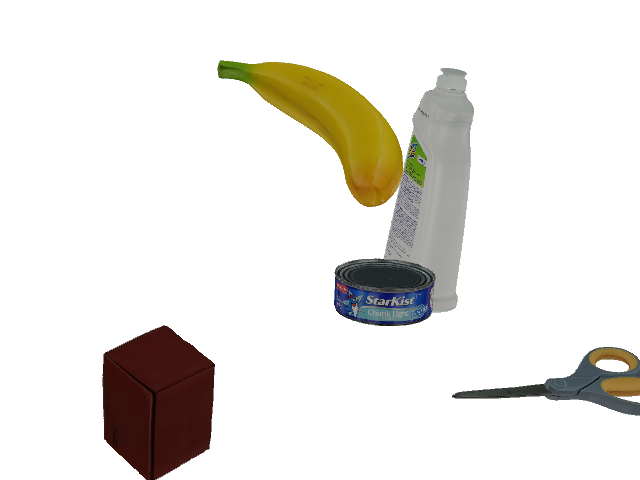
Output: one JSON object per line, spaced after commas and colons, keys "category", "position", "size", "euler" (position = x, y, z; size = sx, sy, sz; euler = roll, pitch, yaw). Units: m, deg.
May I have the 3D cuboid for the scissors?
{"category": "scissors", "position": [0.209, 0.119, 0.931], "size": [0.201, 0.016, 0.096], "euler": [6, 28, -4]}

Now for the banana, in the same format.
{"category": "banana", "position": [0.006, -0.071, 0.667], "size": [0.069, 0.037, 0.198], "euler": [-17, 35, -25]}

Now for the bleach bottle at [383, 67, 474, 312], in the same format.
{"category": "bleach bottle", "position": [0.123, -0.056, 1.141], "size": [0.068, 0.251, 0.103], "euler": [0, 23, -22]}

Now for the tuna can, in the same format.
{"category": "tuna can", "position": [0.054, 0.044, 0.908], "size": [0.086, 0.034, 0.086], "euler": [2, 16, -1]}

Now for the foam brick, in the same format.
{"category": "foam brick", "position": [-0.106, 0.105, 0.695], "size": [0.051, 0.078, 0.053], "euler": [-25, 45, -39]}
